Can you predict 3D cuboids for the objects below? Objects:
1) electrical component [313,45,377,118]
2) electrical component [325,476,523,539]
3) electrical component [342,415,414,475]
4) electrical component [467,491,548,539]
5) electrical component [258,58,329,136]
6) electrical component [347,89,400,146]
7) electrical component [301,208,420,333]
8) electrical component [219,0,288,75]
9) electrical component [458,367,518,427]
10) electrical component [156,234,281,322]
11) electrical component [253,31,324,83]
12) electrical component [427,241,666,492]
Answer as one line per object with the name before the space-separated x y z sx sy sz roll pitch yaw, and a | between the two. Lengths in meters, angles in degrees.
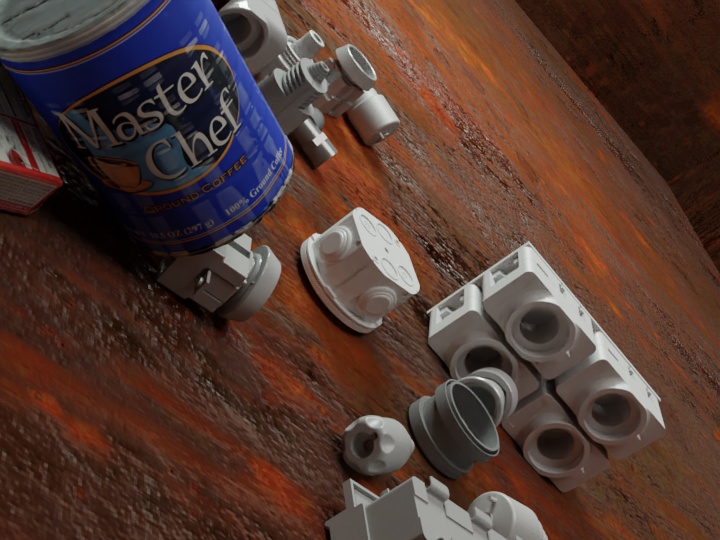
electrical component | -0.019 -0.175 0.993 0.048 0.055 0.066 60 21 16
electrical component | 0.046 0.164 0.584 0.121 0.063 0.078 39 25 -34
electrical component | 0.015 0.106 0.651 0.061 0.035 0.035 19 40 -61
electrical component | 0.103 0.177 0.720 0.078 0.040 0.040 35 27 -41
electrical component | -0.056 -0.126 0.797 0.043 0.081 0.043 44 22 -24
electrical component | 0.006 -0.157 1.040 0.078 0.040 0.040 58 21 10
electrical component | 0.000 0.000 0.762 0.080 0.051 0.080 44 22 -24
electrical component | -0.105 -0.200 0.848 0.095 0.054 0.059 33 29 -44
electrical component | 0.093 0.099 0.818 0.045 0.045 0.055 57 20 9
electrical component | -0.078 -0.002 0.604 0.055 0.048 0.066 36 25 -22
electrical component | -0.058 -0.173 0.895 0.043 0.062 0.043 44 22 -23
electrical component | 0.153 0.085 0.882 0.186 0.105 0.060 48 21 -16
